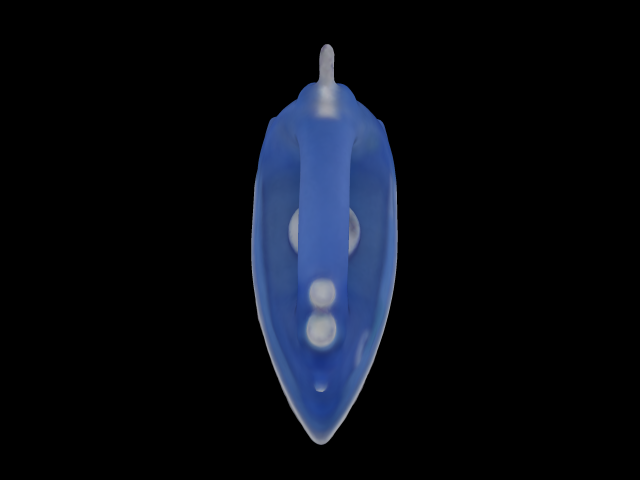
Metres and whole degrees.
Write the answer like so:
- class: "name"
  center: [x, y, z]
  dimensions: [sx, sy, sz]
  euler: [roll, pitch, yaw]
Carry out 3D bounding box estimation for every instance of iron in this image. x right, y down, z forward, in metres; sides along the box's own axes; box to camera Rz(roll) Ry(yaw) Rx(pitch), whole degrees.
- class: "iron"
  center: [0.004, 0.001, 0.400]
  dimensions: [0.118, 0.141, 0.258]
  euler: [0, 66, 0]
